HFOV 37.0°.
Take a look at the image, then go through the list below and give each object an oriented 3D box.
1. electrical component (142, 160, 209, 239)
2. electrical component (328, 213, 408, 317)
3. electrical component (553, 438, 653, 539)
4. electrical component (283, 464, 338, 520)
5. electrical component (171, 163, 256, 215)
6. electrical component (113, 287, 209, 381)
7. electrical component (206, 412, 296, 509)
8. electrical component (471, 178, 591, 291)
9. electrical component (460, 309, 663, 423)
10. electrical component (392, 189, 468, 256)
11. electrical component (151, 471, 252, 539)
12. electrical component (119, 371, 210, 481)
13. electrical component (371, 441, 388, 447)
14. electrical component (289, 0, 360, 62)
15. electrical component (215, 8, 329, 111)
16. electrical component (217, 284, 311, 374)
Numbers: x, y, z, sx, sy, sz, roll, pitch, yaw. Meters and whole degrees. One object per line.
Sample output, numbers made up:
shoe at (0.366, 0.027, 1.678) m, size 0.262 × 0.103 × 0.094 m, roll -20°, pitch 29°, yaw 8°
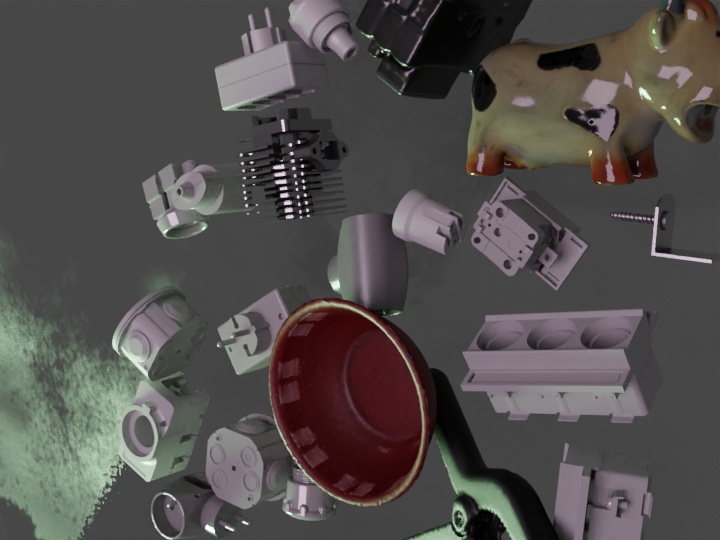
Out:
electrical component at (-0.166, -0.062, 0.984) m, size 0.066 × 0.048 × 0.055 m, roll -27°, pitch 72°, yaw 36°
electrical component at (0.000, 0.000, 0.866) m, size 0.079 × 0.043 × 0.077 m, roll -17°, pitch 73°, yaw 54°
electrical component at (0.167, 0.190, 0.755) m, size 0.063 × 0.079 × 0.121 m, roll 7°, pitch 102°, yaw 14°
electrical component at (-0.041, 0.182, 0.926) m, size 0.048 × 0.048 × 0.062 m, roll 5°, pitch 93°, yaw 36°
electrical component at (-0.127, -0.070, 0.930) m, size 0.043 × 0.081 × 0.043 m, roll 6°, pitch 100°, yaw 36°
electrical component at (-0.184, 0.059, 0.993) m, size 0.051 × 0.080 × 0.080 m, roll 41°, pitch 119°, yaw 19°
electrical component at (-0.096, 0.170, 0.960) m, size 0.080 × 0.051 × 0.080 m, roll 6°, pitch 100°, yaw 36°
electrical component at (0.116, -0.025, 0.764) m, size 0.081 × 0.064 × 0.042 m, roll 43°, pitch 120°, yaw 24°
electrical component at (0.143, 0.067, 0.752) m, size 0.121 × 0.078 × 0.063 m, roll -4°, pitch 123°, yaw 37°
electrical component at (0.054, -0.035, 0.825) m, size 0.046 × 0.040 × 0.040 m, roll 27°, pitch 112°, yaw 26°
electrical component at (-0.135, 0.219, 0.980) m, size 0.079 × 0.077 × 0.043 m, roll 16°, pitch 106°, yaw 34°
electrical component at (-0.191, 0.149, 1.026) m, size 0.050 × 0.056 × 0.089 m, roll 34°, pitch 116°, yaw 29°
electrical component at (0.006, 0.156, 0.885) m, size 0.055 × 0.048 × 0.066 m, roll 6°, pitch 100°, yaw 29°
electrical component at (-0.025, -0.193, 0.859) m, size 0.062 × 0.043 × 0.043 m, roll 50°, pitch 122°, yaw 19°
electrical component at (-0.077, -0.179, 0.898) m, size 0.083 × 0.047 × 0.075 m, roll -11°, pitch 90°, yaw 37°
electrical component at (-0.090, 0.054, 0.923) m, size 0.083 × 0.076 × 0.047 m, roll -33°, pitch 77°, yaw 36°
